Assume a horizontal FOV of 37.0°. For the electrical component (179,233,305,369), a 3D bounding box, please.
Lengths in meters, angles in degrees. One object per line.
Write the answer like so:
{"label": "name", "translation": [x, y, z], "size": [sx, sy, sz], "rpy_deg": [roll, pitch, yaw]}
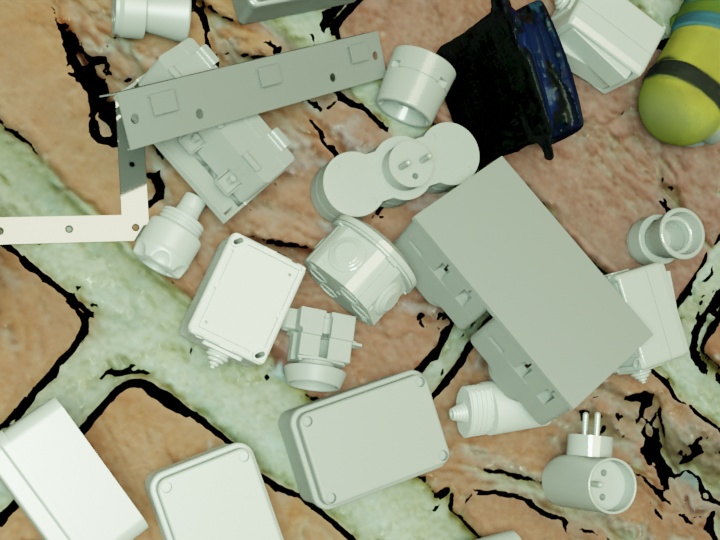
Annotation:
{"label": "electrical component", "translation": [-0.092, 0.030, 0.803], "size": [0.062, 0.061, 0.096], "rpy_deg": [27, 75, -14]}

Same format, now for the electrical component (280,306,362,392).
{"label": "electrical component", "translation": [-0.032, 0.062, 0.828], "size": [0.066, 0.048, 0.055], "rpy_deg": [12, 72, -17]}

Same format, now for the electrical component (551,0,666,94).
{"label": "electrical component", "translation": [0.202, -0.203, 0.933], "size": [0.096, 0.062, 0.061], "rpy_deg": [34, 74, -12]}

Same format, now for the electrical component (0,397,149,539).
{"label": "electrical component", "translation": [-0.206, 0.150, 0.740], "size": [0.057, 0.078, 0.113], "rpy_deg": [-37, 95, -22]}

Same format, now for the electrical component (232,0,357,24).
{"label": "electrical component", "translation": [-0.056, -0.263, 0.856], "size": [0.109, 0.056, 0.108], "rpy_deg": [-16, 88, -20]}

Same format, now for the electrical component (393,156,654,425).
{"label": "electrical component", "translation": [0.126, 0.017, 0.855], "size": [0.105, 0.060, 0.186], "rpy_deg": [-35, 82, -31]}

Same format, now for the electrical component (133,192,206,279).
{"label": "electrical component", "translation": [-0.138, -0.028, 0.805], "size": [0.043, 0.043, 0.062], "rpy_deg": [32, 73, -12]}

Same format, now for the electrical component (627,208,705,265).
{"label": "electrical component", "translation": [0.265, -0.028, 0.935], "size": [0.045, 0.055, 0.045], "rpy_deg": [3, 82, -18]}

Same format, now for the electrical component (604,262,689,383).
{"label": "electrical component", "translation": [0.234, 0.047, 0.909], "size": [0.061, 0.062, 0.096], "rpy_deg": [-15, 88, -26]}

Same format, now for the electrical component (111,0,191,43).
{"label": "electrical component", "translation": [-0.159, -0.198, 0.819], "size": [0.055, 0.045, 0.045], "rpy_deg": [1, 83, -18]}

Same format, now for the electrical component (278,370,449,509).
{"label": "electrical component", "translation": [0.003, 0.129, 0.824], "size": [0.113, 0.057, 0.078], "rpy_deg": [-17, 88, -20]}

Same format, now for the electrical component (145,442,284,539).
{"label": "electrical component", "translation": [-0.102, 0.189, 0.781], "size": [0.078, 0.057, 0.113], "rpy_deg": [-19, 89, -20]}

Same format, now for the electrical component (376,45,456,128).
{"label": "electrical component", "translation": [0.044, -0.148, 0.877], "size": [0.055, 0.055, 0.047], "rpy_deg": [26, 79, -14]}

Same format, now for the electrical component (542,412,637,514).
{"label": "electrical component", "translation": [0.186, 0.155, 0.872], "size": [0.043, 0.077, 0.079], "rpy_deg": [9, 80, -17]}

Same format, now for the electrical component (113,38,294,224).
{"label": "electrical component", "translation": [-0.112, -0.107, 0.807], "size": [0.121, 0.063, 0.078], "rpy_deg": [49, 47, -7]}

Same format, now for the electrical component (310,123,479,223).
{"label": "electrical component", "translation": [0.034, -0.080, 0.854], "size": [0.138, 0.074, 0.052], "rpy_deg": [-19, 89, -20]}

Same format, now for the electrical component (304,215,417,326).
{"label": "electrical component", "translation": [0.000, 0.000, 0.829], "size": [0.080, 0.080, 0.051], "rpy_deg": [44, 78, -9]}

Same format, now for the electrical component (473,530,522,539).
{"label": "electrical component", "translation": [0.088, 0.236, 0.846], "size": [0.081, 0.043, 0.043], "rpy_deg": [-10, 86, -19]}

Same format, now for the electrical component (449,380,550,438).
{"label": "electrical component", "translation": [0.111, 0.111, 0.871], "size": [0.081, 0.043, 0.043], "rpy_deg": [-6, 85, -19]}
